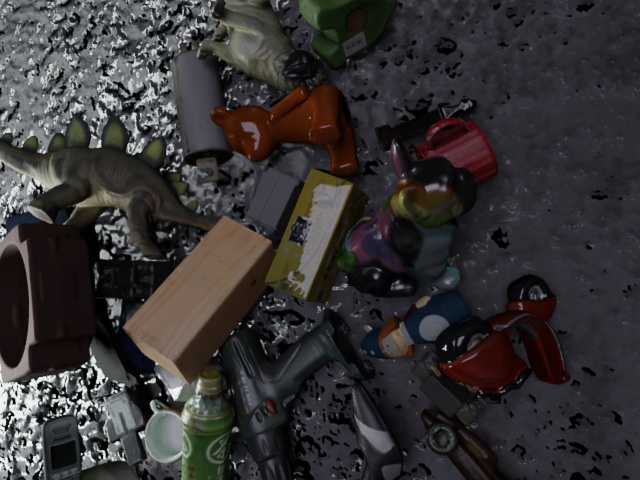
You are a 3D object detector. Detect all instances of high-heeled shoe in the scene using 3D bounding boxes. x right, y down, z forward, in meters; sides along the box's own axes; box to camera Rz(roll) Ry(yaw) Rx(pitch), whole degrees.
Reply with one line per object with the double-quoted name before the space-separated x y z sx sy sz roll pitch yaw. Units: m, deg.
"high-heeled shoe" 0.041 0.313 0.682 0.145 0.086 0.248 -23 93 -5

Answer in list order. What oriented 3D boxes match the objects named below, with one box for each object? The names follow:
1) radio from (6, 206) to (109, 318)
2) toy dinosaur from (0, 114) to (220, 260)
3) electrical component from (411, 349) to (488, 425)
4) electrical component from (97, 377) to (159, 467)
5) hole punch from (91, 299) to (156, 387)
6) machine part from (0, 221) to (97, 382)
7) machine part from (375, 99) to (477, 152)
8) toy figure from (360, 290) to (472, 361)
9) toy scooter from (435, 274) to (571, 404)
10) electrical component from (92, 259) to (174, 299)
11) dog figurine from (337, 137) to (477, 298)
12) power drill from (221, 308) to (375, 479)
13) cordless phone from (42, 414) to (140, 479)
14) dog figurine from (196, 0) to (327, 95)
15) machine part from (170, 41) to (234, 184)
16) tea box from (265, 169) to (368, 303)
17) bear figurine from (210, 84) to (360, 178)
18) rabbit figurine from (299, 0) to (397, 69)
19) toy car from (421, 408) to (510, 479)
"radio" -0.437 0.059 0.896 0.131 0.073 0.229 -17 79 14
"toy dinosaur" -0.357 -0.095 0.844 0.472 0.105 0.198 17 63 0
"electrical component" 0.165 0.185 0.675 0.102 0.078 0.045 45 112 21
"electrical component" -0.286 0.279 0.826 0.075 0.047 0.119 -32 74 11
"hole punch" -0.296 0.151 0.822 0.142 0.092 0.115 -2 108 42
"machine part" -0.391 0.088 0.755 0.201 0.087 0.201 -25 72 41
"machine part" 0.147 -0.162 0.743 0.139 0.084 0.039 -18 102 23
"toy figure" 0.123 0.118 0.712 0.154 0.057 0.064 -29 73 12
"toy scooter" 0.235 0.137 0.651 0.184 0.075 0.135 -30 89 -20
"electrical component" -0.275 0.061 0.810 0.115 0.134 0.058 -8 80 61
"dog figurine" 0.095 -0.022 0.652 0.192 0.219 0.108 -10 58 15
"power drill" -0.029 0.208 0.744 0.207 0.086 0.232 -35 71 18
"cordless phone" -0.334 0.334 0.776 0.089 0.146 0.184 -3 91 46
"dog figurine" -0.069 -0.302 0.833 0.190 0.121 0.172 27 59 -11
"machine part" -0.188 -0.206 0.851 0.079 0.079 0.243 -15 77 15
"tea box" -0.002 -0.002 0.750 0.068 0.098 0.169 21 88 19
"bear figurine" -0.054 -0.149 0.768 0.196 0.120 0.132 -13 57 13
"rabbit figurine" 0.025 -0.371 0.789 0.159 0.121 0.170 -35 58 7
"toy car" 0.199 0.283 0.648 0.053 0.089 0.202 -43 71 10
